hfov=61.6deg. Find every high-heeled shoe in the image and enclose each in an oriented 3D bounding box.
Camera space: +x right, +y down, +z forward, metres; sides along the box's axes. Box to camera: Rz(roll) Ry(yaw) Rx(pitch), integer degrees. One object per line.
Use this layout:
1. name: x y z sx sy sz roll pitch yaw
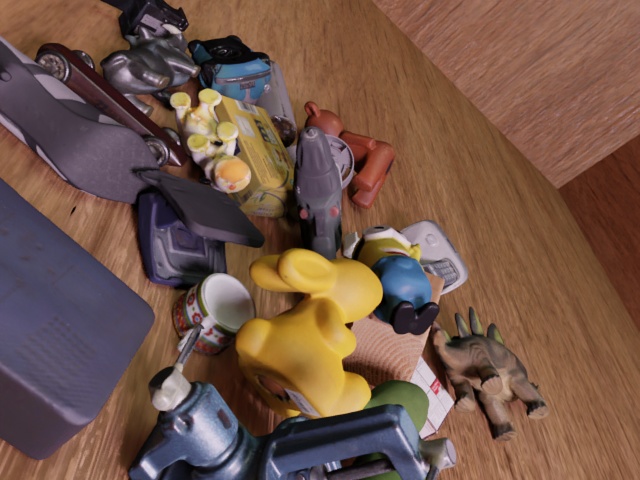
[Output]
1. high-heeled shoe: -0.280 -0.124 0.582 0.145 0.086 0.248 30 -14 41

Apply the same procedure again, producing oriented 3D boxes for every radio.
1. radio: -0.247 0.039 0.404 0.229 0.073 0.131 45 29 -14

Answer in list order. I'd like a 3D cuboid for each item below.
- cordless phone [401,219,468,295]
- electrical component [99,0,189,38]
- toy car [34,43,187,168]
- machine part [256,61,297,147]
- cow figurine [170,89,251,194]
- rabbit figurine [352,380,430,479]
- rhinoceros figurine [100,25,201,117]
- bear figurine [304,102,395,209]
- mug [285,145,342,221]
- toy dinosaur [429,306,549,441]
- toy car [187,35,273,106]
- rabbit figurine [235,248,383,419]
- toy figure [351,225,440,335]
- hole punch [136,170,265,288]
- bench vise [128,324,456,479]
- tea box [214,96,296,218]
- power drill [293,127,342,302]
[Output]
1. cordless phone: 0.180 0.037 0.980 0.184 0.089 0.146 -3 59 -56
2. electrical component: -0.266 -0.336 0.803 0.119 0.075 0.048 16 43 -51
3. toy car: -0.247 -0.152 0.642 0.202 0.053 0.089 42 9 -17
4. machine part: -0.090 -0.235 0.932 0.079 0.079 0.243 23 39 -40
5. cow figurine: -0.143 -0.113 0.712 0.068 0.098 0.167 -18 62 -19
6. rabbit figurine: 0.064 0.229 0.578 0.159 0.121 0.170 21 51 -9
7. rhinoceros figurine: -0.234 -0.242 0.753 0.112 0.073 0.190 34 33 -7
8. bear figurine: 0.038 -0.166 1.016 0.196 0.120 0.132 27 73 8
9. mug: -0.016 -0.086 0.850 0.109 0.081 0.107 -1 75 -30
10. toy dinosaur: 0.301 0.227 0.923 0.470 0.105 0.199 39 25 -38
11. toy car: -0.146 -0.252 0.846 0.109 0.102 0.162 -19 43 -26
12. rabbit figurine: -0.007 0.079 0.554 0.162 0.122 0.173 51 59 -13
13. toy figure: 0.085 0.048 0.667 0.082 0.089 0.180 33 22 -27
14. hole punch: -0.142 -0.008 0.603 0.142 0.092 0.116 12 31 -47
15. bench vise: -0.020 0.169 0.420 0.223 0.241 0.129 64 25 -9
16. tea box: -0.101 -0.120 0.791 0.098 0.068 0.170 6 53 -49
17. power drill: -0.001 -0.002 0.701 0.231 0.086 0.207 85 -5 -62
